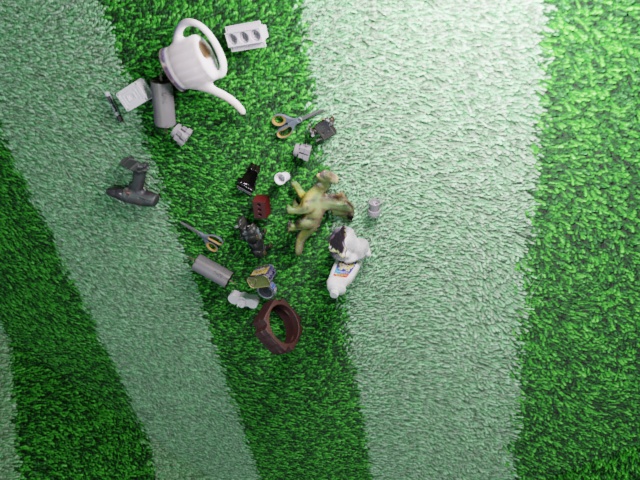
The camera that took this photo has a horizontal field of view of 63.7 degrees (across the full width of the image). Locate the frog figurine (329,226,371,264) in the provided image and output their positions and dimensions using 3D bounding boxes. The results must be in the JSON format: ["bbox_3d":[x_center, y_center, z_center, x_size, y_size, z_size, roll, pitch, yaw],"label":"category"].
[{"bbox_3d":[0.113,0.020,1.922,0.121,0.140,0.159,-28,154,35],"label":"frog figurine"}]

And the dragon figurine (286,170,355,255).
[{"bbox_3d":[0.006,-0.095,1.896,0.243,0.125,0.400,2,132,8],"label":"dragon figurine"}]

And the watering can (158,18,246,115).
[{"bbox_3d":[-0.400,-0.555,1.724,0.223,0.106,0.342,-11,118,26],"label":"watering can"}]
